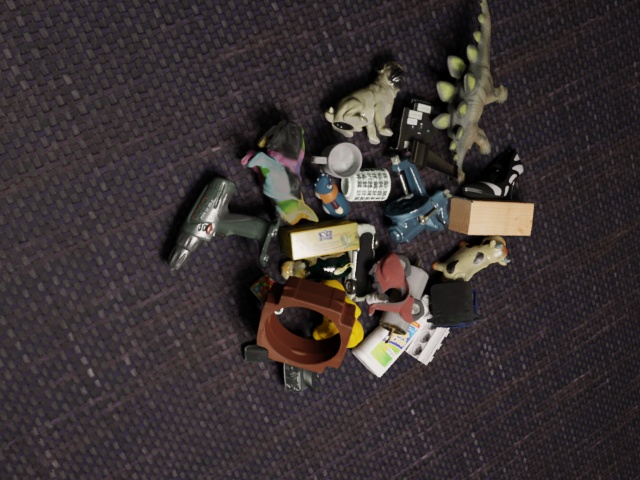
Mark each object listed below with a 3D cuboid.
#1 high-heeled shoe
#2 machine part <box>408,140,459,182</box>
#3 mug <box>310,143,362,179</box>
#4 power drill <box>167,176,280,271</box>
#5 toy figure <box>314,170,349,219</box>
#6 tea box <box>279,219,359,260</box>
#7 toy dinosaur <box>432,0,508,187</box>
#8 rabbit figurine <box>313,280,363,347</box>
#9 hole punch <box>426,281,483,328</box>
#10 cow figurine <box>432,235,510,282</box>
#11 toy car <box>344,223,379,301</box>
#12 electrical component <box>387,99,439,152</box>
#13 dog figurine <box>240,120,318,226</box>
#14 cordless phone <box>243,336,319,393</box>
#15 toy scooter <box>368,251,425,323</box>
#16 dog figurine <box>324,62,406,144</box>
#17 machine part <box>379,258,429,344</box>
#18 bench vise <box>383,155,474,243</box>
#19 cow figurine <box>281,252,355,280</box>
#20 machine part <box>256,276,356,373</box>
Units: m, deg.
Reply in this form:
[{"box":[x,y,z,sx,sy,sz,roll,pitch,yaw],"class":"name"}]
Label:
[{"box":[0.455,-0.180,1.412,0.248,0.086,0.145,2,89,-42],"class":"high-heeled shoe"},{"box":[0.277,-0.189,1.307,0.139,0.039,0.084,26,52,-15],"class":"machine part"},{"box":[0.030,-0.185,1.254,0.109,0.107,0.080,-9,101,-16],"class":"mug"},{"box":[-0.204,-0.010,1.185,0.207,0.086,0.232,20,85,7],"class":"power drill"},{"box":[0.024,-0.103,1.262,0.058,0.064,0.154,-54,143,-10],"class":"toy figure"},{"box":[-0.003,-0.004,1.279,0.170,0.098,0.068,-8,102,-18],"class":"tea box"},{"box":[0.373,-0.366,1.319,0.198,0.105,0.470,-4,104,-48],"class":"toy dinosaur"},{"box":[0.035,0.177,1.313,0.122,0.162,0.173,-13,87,-7],"class":"rabbit figurine"},{"box":[0.354,0.174,1.409,0.092,0.142,0.116,34,53,-61],"class":"hole punch"},{"box":[0.416,0.051,1.440,0.195,0.127,0.085,-34,113,-10],"class":"cow figurine"},{"box":[0.103,0.057,1.356,0.073,0.056,0.201,-2,102,-29],"class":"toy car"},{"box":[0.237,-0.282,1.346,0.115,0.058,0.134,9,96,-25],"class":"electrical component"},{"box":[-0.069,-0.139,1.227,0.191,0.109,0.219,-46,117,-11],"class":"dog figurine"},{"box":[-0.093,0.308,1.317,0.184,0.089,0.146,0,126,-1],"class":"cordless phone"},{"box":[0.168,0.121,1.309,0.135,0.075,0.184,-13,72,-10],"class":"toy scooter"},{"box":[0.108,-0.344,1.273,0.172,0.121,0.190,15,80,-27],"class":"dog figurine"},{"box":[0.216,0.153,1.378,0.079,0.079,0.243,37,66,-23],"class":"machine part"},{"box":[0.241,-0.114,1.348,0.224,0.129,0.240,-32,114,-17],"class":"bench vise"},{"box":[-0.005,0.072,1.292,0.167,0.098,0.068,-13,110,-20],"class":"cow figurine"},{"box":[-0.031,0.187,1.192,0.201,0.087,0.201,16,126,2],"class":"machine part"}]
